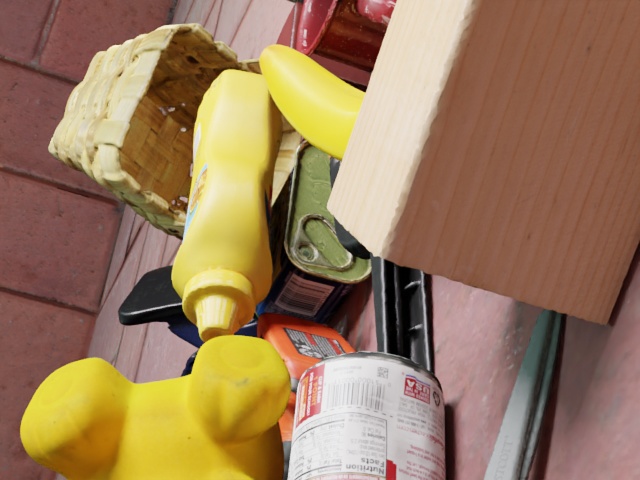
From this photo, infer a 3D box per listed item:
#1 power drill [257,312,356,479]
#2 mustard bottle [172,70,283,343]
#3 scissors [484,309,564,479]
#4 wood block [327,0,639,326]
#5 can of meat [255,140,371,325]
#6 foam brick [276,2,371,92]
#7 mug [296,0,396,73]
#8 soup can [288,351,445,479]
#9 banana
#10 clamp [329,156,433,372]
[{"bbox_3d":[-0.031,0.142,0.628,0.184,0.057,0.188,-142,66,-71],"label":"power drill"},{"bbox_3d":[-0.056,-0.013,0.649,0.191,0.058,0.096,-89,12,-47],"label":"mustard bottle"},{"bbox_3d":[0.040,0.120,0.382,0.096,0.016,0.201,-11,57,33],"label":"scissors"},{"bbox_3d":[0.083,-0.087,0.380,0.090,0.090,0.206,-129,57,-73],"label":"wood block"},{"bbox_3d":[-0.004,0.001,0.681,0.084,0.057,0.102,123,158,-53],"label":"can of meat"},{"bbox_3d":[0.008,-0.113,0.718,0.051,0.078,0.053,130,153,-54],"label":"foam brick"},{"bbox_3d":[0.042,-0.132,0.600,0.117,0.081,0.093,-116,45,-69],"label":"mug"},{"bbox_3d":[0.019,0.107,0.452,0.069,0.068,0.102,124,158,-49],"label":"soup can"},{"bbox_3d":[0.019,-0.067,0.524,0.198,0.037,0.069,-163,58,-66],"label":"banana"},{"bbox_3d":[0.041,-0.017,0.568,0.210,0.036,0.164,-150,78,-72],"label":"clamp"}]
